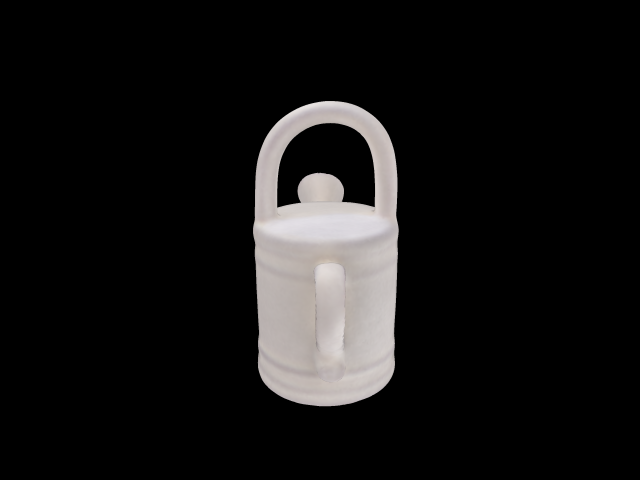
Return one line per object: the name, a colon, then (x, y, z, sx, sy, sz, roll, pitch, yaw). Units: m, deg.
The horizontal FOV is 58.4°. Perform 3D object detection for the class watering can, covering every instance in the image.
watering can: (0.001, 0.002, 0.400, 0.101, 0.194, 0.172, -9, 21, -23)
